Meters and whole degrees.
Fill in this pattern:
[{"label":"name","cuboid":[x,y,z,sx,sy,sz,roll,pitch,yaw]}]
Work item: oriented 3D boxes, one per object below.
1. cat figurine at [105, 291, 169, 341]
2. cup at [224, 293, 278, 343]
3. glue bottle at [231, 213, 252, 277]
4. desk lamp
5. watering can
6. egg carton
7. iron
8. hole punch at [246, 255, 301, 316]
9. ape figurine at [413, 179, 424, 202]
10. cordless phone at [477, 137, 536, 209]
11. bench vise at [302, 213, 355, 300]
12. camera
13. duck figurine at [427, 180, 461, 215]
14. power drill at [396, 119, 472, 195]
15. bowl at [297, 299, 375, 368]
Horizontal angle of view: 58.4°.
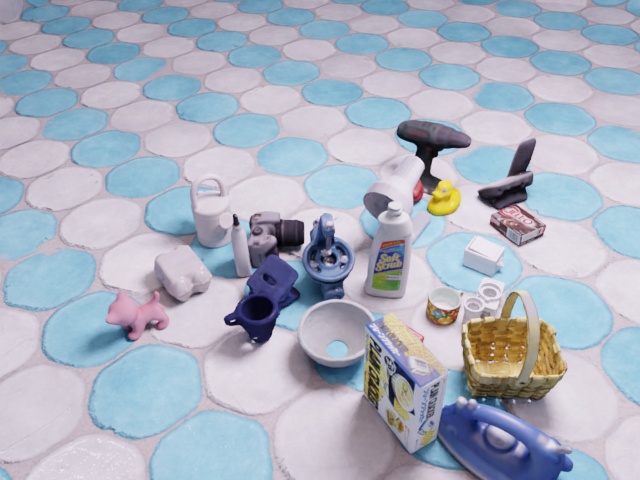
[{"label":"cat figurine","cuboid":[-0.405,0.155,1.253,0.128,0.118,0.067,-24,46,-23]},{"label":"cup","cuboid":[-0.144,0.180,1.231,0.118,0.095,0.091,-15,43,-14]},{"label":"glue bottle","cuboid":[-0.192,0.005,1.371,0.037,0.173,0.078,-9,42,-7]},{"label":"desk lamp","cuboid":[0.200,-0.093,1.434,0.117,0.214,0.204,22,47,25]},{"label":"watering can","cuboid":[-0.271,-0.080,1.454,0.172,0.194,0.101,23,48,26]},{"label":"egg carton","cuboid":[-0.331,0.077,1.374,0.107,0.069,0.150,-27,47,-25]},{"label":"iron","cuboid":[0.307,0.340,0.997,0.257,0.141,0.119,25,48,27]},{"label":"hole punch","cuboid":[-0.108,0.103,1.319,0.101,0.091,0.108,-34,50,-31]},{"label":"ape figurine","cuboid":[0.253,-0.150,1.587,0.076,0.092,0.077,-8,42,-7]},{"label":"cordless phone","cuboid":[0.512,-0.189,1.550,0.148,0.185,0.094,-23,46,-22]},{"label":"bench vise","cuboid":[0.002,0.009,1.323,0.122,0.220,0.206,-21,45,-20]},{"label":"camera","cuboid":[-0.108,-0.014,1.443,0.136,0.101,0.143,-1,42,2]},{"label":"duck figurine","cuboid":[0.342,-0.125,1.560,0.105,0.086,0.077,-26,47,-24]},{"label":"power drill","cuboid":[0.311,-0.236,1.594,0.228,0.209,0.076,32,52,32]},{"label":"bowl","cuboid":[0.037,0.209,1.206,0.167,0.075,0.167,-1,42,1]}]
